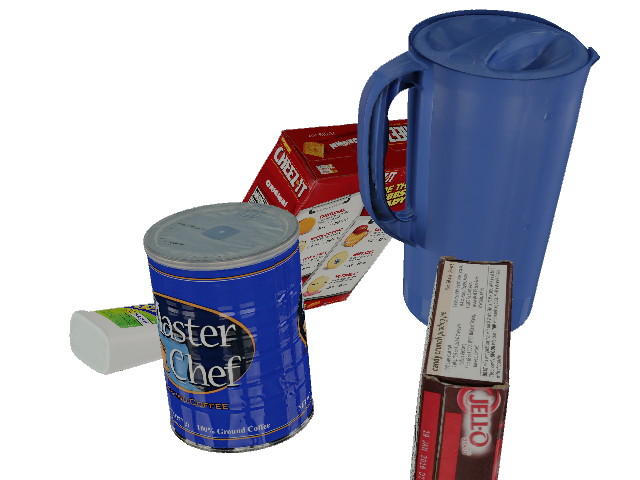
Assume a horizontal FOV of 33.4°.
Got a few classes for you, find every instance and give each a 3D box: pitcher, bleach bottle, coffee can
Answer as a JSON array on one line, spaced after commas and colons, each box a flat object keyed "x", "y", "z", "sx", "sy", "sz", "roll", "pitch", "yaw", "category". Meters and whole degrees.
[{"x": 0.116, "y": -0.045, "z": 0.827, "sx": 0.149, "sy": 0.243, "sz": 0.144, "roll": 14, "pitch": 34, "yaw": 18, "category": "pitcher"}, {"x": -0.205, "y": 0.116, "z": 1.448, "sx": 0.250, "sy": 0.068, "sz": 0.103, "roll": -11, "pitch": 25, "yaw": -41, "category": "bleach bottle"}, {"x": -0.060, "y": 0.057, "z": 0.725, "sx": 0.103, "sy": 0.140, "sz": 0.103, "roll": -4, "pitch": 22, "yaw": 1, "category": "coffee can"}]

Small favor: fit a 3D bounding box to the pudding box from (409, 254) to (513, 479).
[{"x": 0.063, "y": 0.070, "z": 0.471, "sx": 0.039, "sy": 0.090, "sz": 0.113, "roll": 6, "pitch": 26, "yaw": 6, "category": "pudding box"}]

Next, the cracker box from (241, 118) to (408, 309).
[{"x": -0.004, "y": -0.016, "z": 1.017, "sx": 0.163, "sy": 0.072, "sz": 0.214, "roll": -11, "pitch": -34, "yaw": -40, "category": "cracker box"}]
